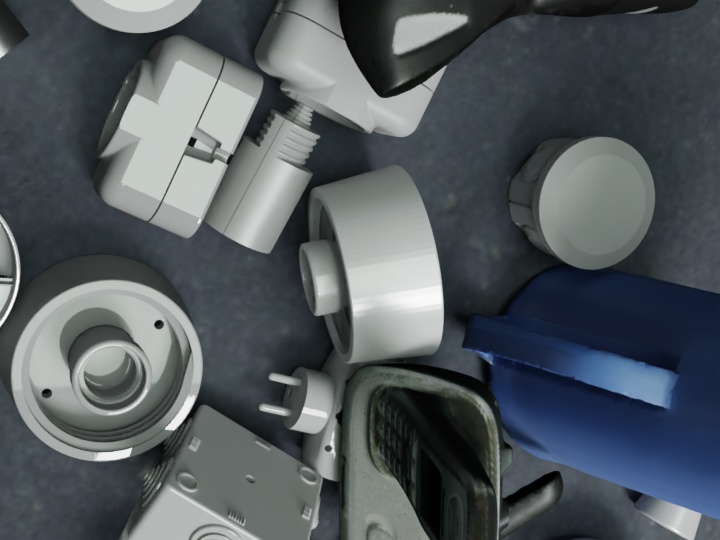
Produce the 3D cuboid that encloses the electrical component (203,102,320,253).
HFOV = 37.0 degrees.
[{"bbox_3d":[-0.049,-0.055,0.591,0.043,0.043,0.081,26,99,-23],"label":"electrical component"}]

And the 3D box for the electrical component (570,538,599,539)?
[{"bbox_3d":[0.151,0.233,0.720,0.108,0.060,0.108,-4,102,-20],"label":"electrical component"}]

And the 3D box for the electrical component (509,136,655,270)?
[{"bbox_3d":[0.136,-0.043,0.664,0.080,0.051,0.080,-4,102,-19],"label":"electrical component"}]

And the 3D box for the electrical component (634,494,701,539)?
[{"bbox_3d":[0.221,0.150,0.738,0.045,0.045,0.055,30,89,-23],"label":"electrical component"}]

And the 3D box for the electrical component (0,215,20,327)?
[{"bbox_3d":[-0.221,-0.001,0.533,0.099,0.064,0.099,-4,102,-20],"label":"electrical component"}]

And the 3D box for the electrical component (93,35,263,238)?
[{"bbox_3d":[-0.100,-0.073,0.569,0.059,0.054,0.095,24,92,-23],"label":"electrical component"}]

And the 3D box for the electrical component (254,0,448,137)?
[{"bbox_3d":[-0.006,-0.114,0.595,0.095,0.054,0.059,26,91,-23],"label":"electrical component"}]

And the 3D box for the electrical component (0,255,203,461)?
[{"bbox_3d":[-0.136,0.050,0.576,0.108,0.060,0.108,-4,102,-20],"label":"electrical component"}]

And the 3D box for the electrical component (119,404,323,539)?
[{"bbox_3d":[-0.071,0.129,0.586,0.100,0.099,0.048,33,112,-8],"label":"electrical component"}]

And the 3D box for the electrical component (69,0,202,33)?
[{"bbox_3d":[-0.117,-0.161,0.546,0.080,0.051,0.080,-4,102,-20],"label":"electrical component"}]

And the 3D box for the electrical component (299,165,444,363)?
[{"bbox_3d":[0.000,0.000,0.595,0.060,0.108,0.108,-11,104,-12],"label":"electrical component"}]

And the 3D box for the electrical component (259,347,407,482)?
[{"bbox_3d":[-0.020,0.079,0.635,0.079,0.043,0.077,16,95,-22],"label":"electrical component"}]
